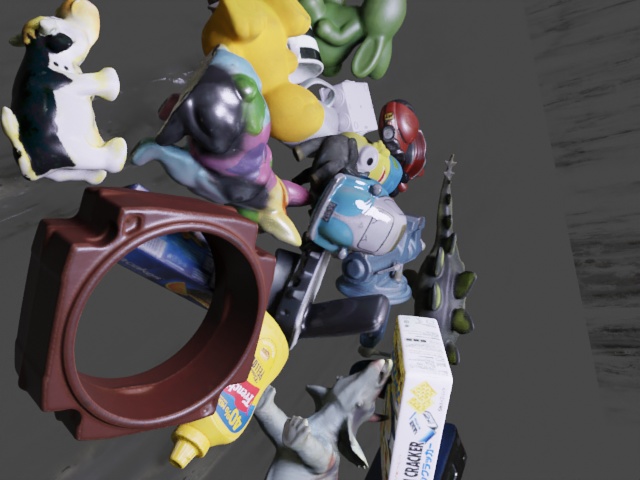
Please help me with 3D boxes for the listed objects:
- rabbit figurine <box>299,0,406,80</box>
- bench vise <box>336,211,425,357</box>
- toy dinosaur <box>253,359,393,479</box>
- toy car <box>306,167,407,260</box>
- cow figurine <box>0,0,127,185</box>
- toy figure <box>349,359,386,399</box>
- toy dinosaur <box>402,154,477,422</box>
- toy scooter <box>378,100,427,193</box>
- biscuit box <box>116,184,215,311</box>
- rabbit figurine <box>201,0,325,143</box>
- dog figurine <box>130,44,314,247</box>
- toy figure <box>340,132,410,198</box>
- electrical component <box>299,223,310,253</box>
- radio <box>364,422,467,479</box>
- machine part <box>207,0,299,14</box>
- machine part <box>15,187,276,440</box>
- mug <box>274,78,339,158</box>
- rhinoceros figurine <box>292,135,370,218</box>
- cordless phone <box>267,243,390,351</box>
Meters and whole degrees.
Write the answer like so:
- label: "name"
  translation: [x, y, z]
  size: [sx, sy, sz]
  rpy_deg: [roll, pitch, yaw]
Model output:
- label: "rabbit figurine"
  translation: [0.056, -0.330, 0.838]
  size: [0.121, 0.170, 0.159]
  rpy_deg: [-23, 102, -54]
- label: "bench vise"
  translation: [0.101, 0.074, 0.886]
  size: [0.223, 0.129, 0.240]
  rpy_deg: [-31, 130, -63]
- label: "toy dinosaur"
  translation: [-0.029, 0.320, 0.651]
  size: [0.192, 0.131, 0.405]
  rpy_deg: [49, 53, -39]
- label: "toy car"
  translation: [0.059, -0.023, 0.698]
  size: [0.109, 0.103, 0.161]
  rpy_deg: [-61, 157, 12]
- label: "cow figurine"
  translation: [-0.235, -0.135, 0.476]
  size: [0.098, 0.068, 0.167]
  rpy_deg: [-7, 89, -50]
- label: "toy figure"
  translation: [0.108, 0.235, 0.902]
  size: [0.154, 0.064, 0.058]
  rpy_deg: [30, 52, -48]
- label: "toy dinosaur"
  translation: [0.216, 0.092, 0.963]
  size: [0.198, 0.105, 0.471]
  rpy_deg: [120, -29, -80]
- label: "toy scooter"
  translation: [0.160, -0.173, 1.049]
  size: [0.183, 0.075, 0.135]
  rpy_deg: [58, 42, -38]
- label: "biscuit box"
  translation: [-0.148, 0.018, 0.573]
  size: [0.202, 0.063, 0.059]
  rpy_deg: [40, 53, -44]
- label: "rabbit figurine"
  translation: [-0.070, -0.186, 0.640]
  size: [0.173, 0.162, 0.122]
  rpy_deg: [55, 33, 0]
- label: "dog figurine"
  translation: [-0.079, -0.085, 0.602]
  size: [0.219, 0.191, 0.108]
  rpy_deg: [35, 49, -29]
- label: "toy figure"
  translation: [0.081, -0.123, 0.912]
  size: [0.180, 0.089, 0.082]
  rpy_deg: [14, 95, -56]
- label: "electrical component"
  translation: [-0.002, -0.002, 0.791]
  size: [0.063, 0.094, 0.021]
  rpy_deg: [-26, 66, -27]
- label: "radio"
  translation: [0.146, 0.396, 0.867]
  size: [0.229, 0.131, 0.073]
  rpy_deg: [-49, 122, -48]
- label: "machine part"
  translation: [-0.077, -0.346, 0.733]
  size: [0.243, 0.079, 0.079]
  rpy_deg: [-54, 127, -44]
- label: "machine part"
  translation: [-0.145, 0.062, 0.476]
  size: [0.201, 0.087, 0.200]
  rpy_deg: [7, 101, -44]
- label: "mug"
  translation: [-0.030, -0.176, 0.748]
  size: [0.107, 0.109, 0.081]
  rpy_deg: [13, 38, -46]
- label: "rhinoceros figurine"
  translation: [0.020, -0.086, 0.785]
  size: [0.073, 0.112, 0.190]
  rpy_deg: [57, -11, 25]
- label: "cordless phone"
  translation: [0.014, 0.064, 0.692]
  size: [0.088, 0.184, 0.146]
  rpy_deg: [51, 45, -31]
